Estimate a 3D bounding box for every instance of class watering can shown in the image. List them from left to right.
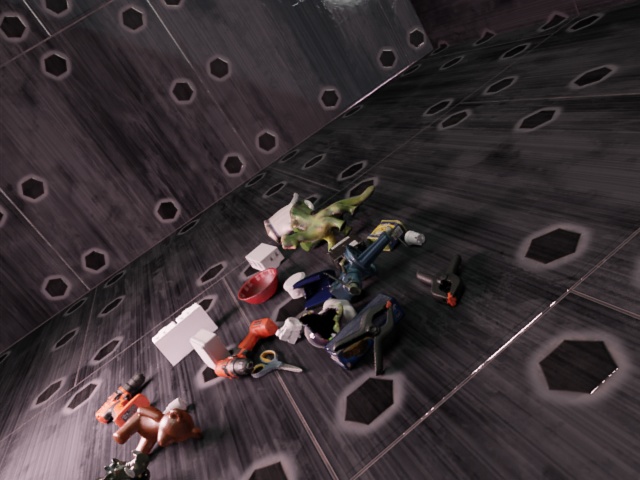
[{"bbox_3d":[-0.135,-0.100,2.184,0.225,0.102,0.352,-34,22,-2],"label":"watering can"}]

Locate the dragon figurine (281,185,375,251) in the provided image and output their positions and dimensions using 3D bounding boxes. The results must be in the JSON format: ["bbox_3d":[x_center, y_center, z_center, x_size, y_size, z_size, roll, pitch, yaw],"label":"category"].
[{"bbox_3d":[0.005,-0.091,1.808,0.244,0.119,0.418,21,50,21],"label":"dragon figurine"}]

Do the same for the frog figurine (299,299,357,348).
[{"bbox_3d":[0.034,0.214,1.326,0.136,0.124,0.158,-38,-16,10],"label":"frog figurine"}]
